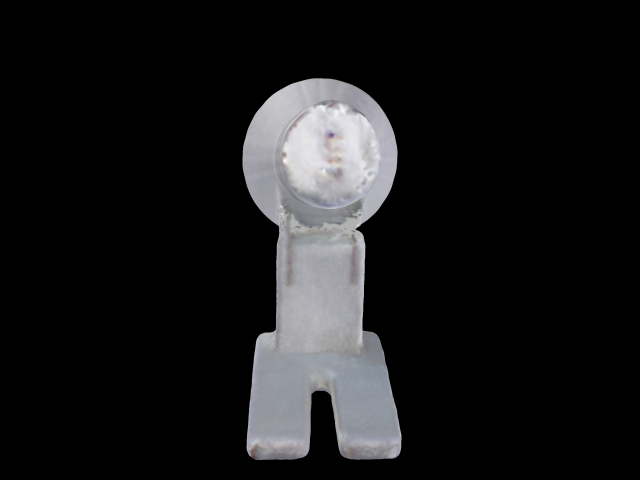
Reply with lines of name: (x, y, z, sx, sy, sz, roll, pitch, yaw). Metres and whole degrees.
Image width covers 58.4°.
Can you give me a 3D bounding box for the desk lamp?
desk lamp: (0.004, 0.001, 0.400, 0.118, 0.214, 0.203, -1, 23, -3)
